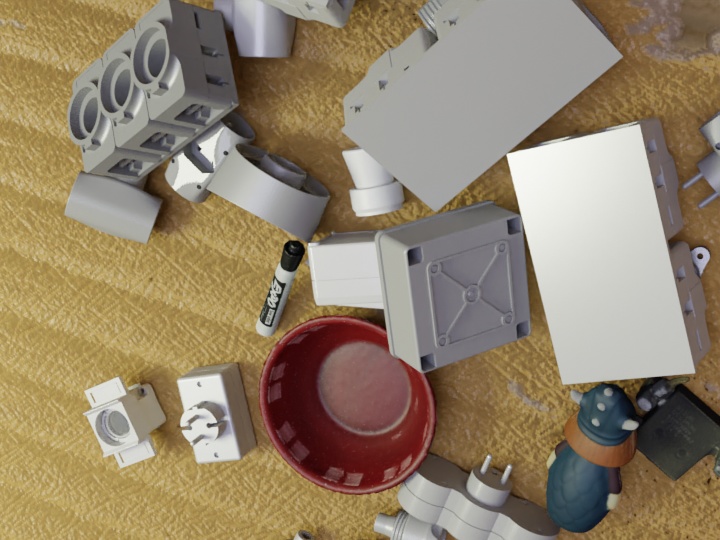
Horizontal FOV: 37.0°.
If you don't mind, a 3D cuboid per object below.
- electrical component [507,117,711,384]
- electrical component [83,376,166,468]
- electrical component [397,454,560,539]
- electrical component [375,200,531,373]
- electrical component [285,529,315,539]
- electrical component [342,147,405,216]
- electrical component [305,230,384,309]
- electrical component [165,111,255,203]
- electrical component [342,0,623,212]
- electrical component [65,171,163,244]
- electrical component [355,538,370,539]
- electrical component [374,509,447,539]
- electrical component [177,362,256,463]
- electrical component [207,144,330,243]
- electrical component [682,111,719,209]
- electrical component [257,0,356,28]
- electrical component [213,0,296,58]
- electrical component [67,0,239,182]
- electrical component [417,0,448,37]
[{"bbox_3d":[0.194,-0.014,0.827,0.105,0.060,0.186,-10,99,34],"label":"electrical component"},{"bbox_3d":[-0.219,0.139,1.015,0.042,0.064,0.081,-22,94,21],"label":"electrical component"},{"bbox_3d":[0.107,0.193,0.921,0.138,0.052,0.073,25,109,12],"label":"electrical component"},{"bbox_3d":[0.075,0.012,0.852,0.109,0.056,0.108,-17,112,-22],"label":"electrical component"},{"bbox_3d":[-0.063,0.271,1.002,0.043,0.043,0.062,30,109,10],"label":"electrical component"},{"bbox_3d":[0.012,-0.076,0.896,0.045,0.045,0.055,-7,100,20],"label":"electrical component"},{"bbox_3d":[0.000,0.000,0.908,0.096,0.062,0.061,-3,101,20],"label":"electrical component"},{"bbox_3d":[-0.144,-0.113,0.942,0.079,0.043,0.077,45,112,7],"label":"electrical component"},{"bbox_3d":[0.088,-0.147,0.820,0.186,0.060,0.105,-40,119,22],"label":"electrical component"},{"bbox_3d":[-0.216,-0.073,0.971,0.077,0.043,0.079,20,76,-10],"label":"electrical component"},{"bbox_3d":[0.006,0.287,0.964,0.080,0.080,0.051,43,117,6],"label":"electrical component"},{"bbox_3d":[0.044,0.233,0.957,0.062,0.043,0.043,14,106,17],"label":"electrical component"},{"bbox_3d":[-0.138,0.136,0.980,0.047,0.076,0.083,-9,99,20],"label":"electrical component"},{"bbox_3d":[-0.076,-0.062,0.904,0.099,0.099,0.064,32,104,10],"label":"electrical component"},{"bbox_3d":[0.280,-0.078,0.804,0.079,0.044,0.077,-39,88,23],"label":"electrical component"},{"bbox_3d":[-0.030,-0.275,0.832,0.089,0.062,0.150,22,90,14],"label":"electrical component"},{"bbox_3d":[-0.097,-0.218,0.901,0.079,0.043,0.077,6,104,18],"label":"electrical component"},{"bbox_3d":[-0.178,-0.148,0.897,0.150,0.062,0.089,-28,67,40],"label":"electrical component"},{"bbox_3d":[0.081,-0.207,0.843,0.081,0.043,0.043,-40,88,22],"label":"electrical component"}]
